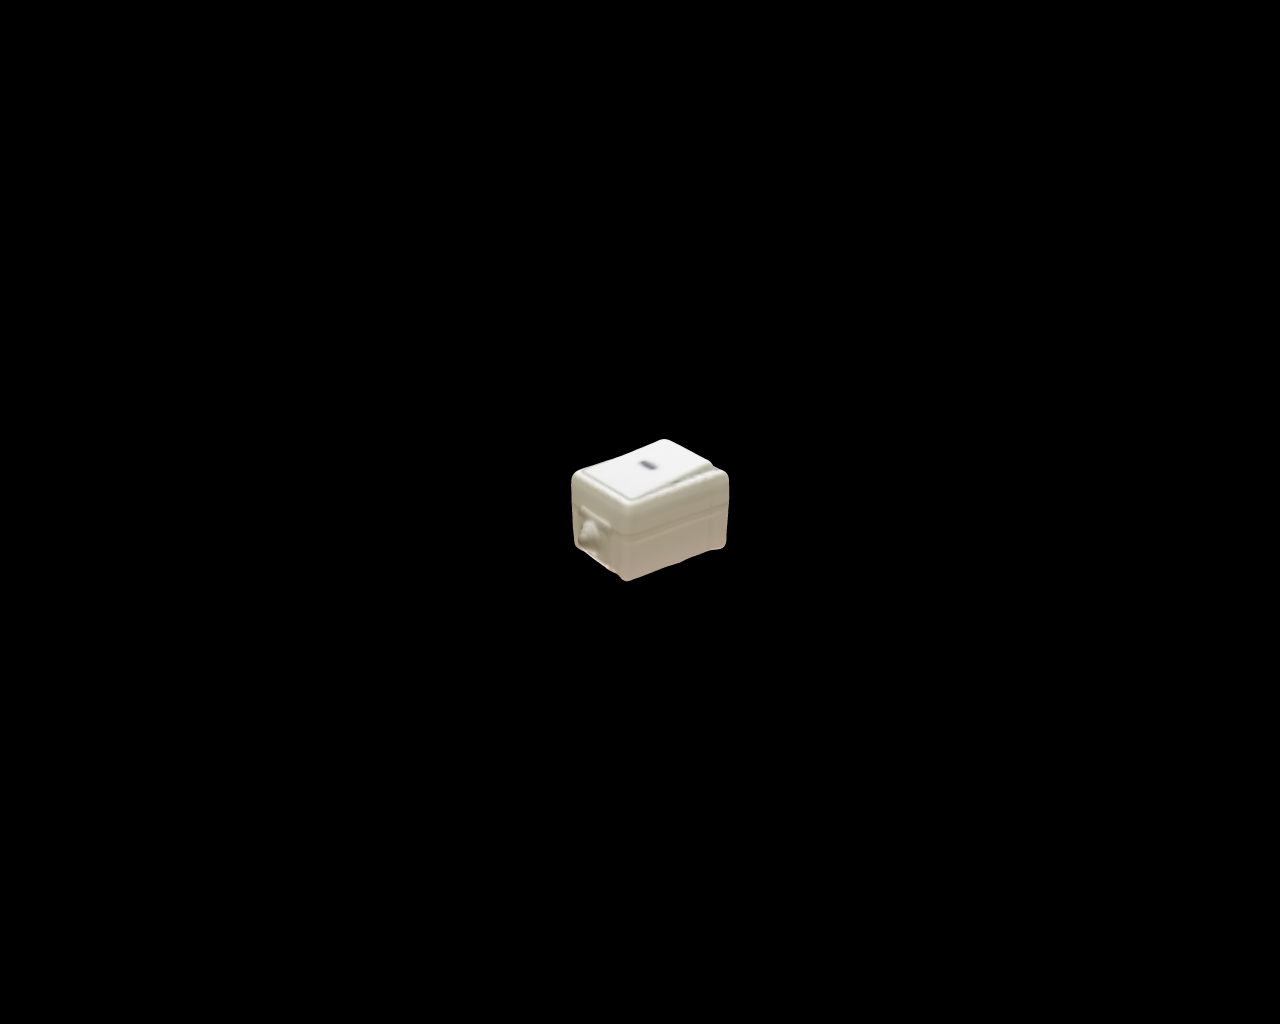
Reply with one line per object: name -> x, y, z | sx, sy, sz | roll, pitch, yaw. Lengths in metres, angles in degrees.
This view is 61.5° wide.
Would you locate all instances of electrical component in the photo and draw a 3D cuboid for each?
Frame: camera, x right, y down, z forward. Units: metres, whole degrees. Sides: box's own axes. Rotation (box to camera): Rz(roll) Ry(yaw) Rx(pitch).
electrical component -> 0.001, -0.003, 0.650 | 0.096, 0.061, 0.062 | -18, 32, -31
